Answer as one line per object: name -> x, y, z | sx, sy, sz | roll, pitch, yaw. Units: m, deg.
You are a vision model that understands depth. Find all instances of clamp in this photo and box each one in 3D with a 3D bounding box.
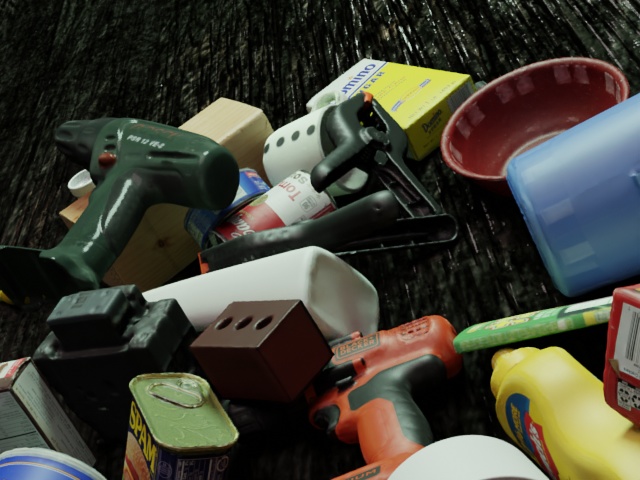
clamp -> 0.036, -0.078, 0.939 | 0.039, 0.120, 0.171 | -55, 32, 28
clamp -> -0.006, 0.001, 0.838 | 0.210, 0.036, 0.164 | -12, -11, 15

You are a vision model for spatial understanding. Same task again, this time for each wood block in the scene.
wood block -> -0.137, -0.043, 1.054 | 0.206, 0.091, 0.090 | -38, 32, -19

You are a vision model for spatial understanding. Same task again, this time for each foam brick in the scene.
foam brick -> -0.040, 0.076, 0.734 | 0.078, 0.051, 0.053 | -6, 33, 47

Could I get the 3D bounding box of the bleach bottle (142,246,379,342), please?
bleach bottle -> -0.083, 0.068, 0.856 | 0.251, 0.102, 0.068 | -13, 55, 35

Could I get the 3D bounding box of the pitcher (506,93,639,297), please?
pitcher -> 0.256, -0.054, 0.722 | 0.243, 0.149, 0.145 | -24, 44, 11

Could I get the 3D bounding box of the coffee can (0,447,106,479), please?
coffee can -> -0.198, 0.221, 0.692 | 0.103, 0.102, 0.140 | -11, 35, 25

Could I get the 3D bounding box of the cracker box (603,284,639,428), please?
cracker box -> 0.271, 0.062, 0.515 | 0.213, 0.072, 0.164 | -8, 20, -33

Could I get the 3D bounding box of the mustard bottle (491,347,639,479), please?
mustard bottle -> 0.148, 0.113, 0.592 | 0.058, 0.096, 0.192 | -31, 31, -5

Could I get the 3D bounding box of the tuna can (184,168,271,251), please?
tuna can -> -0.082, -0.025, 0.990 | 0.086, 0.086, 0.034 | -36, 71, -14

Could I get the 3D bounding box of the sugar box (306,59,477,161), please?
sugar box -> 0.070, -0.136, 1.075 | 0.093, 0.048, 0.176 | -40, 34, -19

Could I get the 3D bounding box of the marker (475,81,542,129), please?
marker -> 0.177, -0.126, 1.004 | 0.020, 0.020, 0.121 | -31, 31, -7

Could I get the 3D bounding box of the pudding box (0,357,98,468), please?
pudding box -> -0.238, 0.149, 0.822 | 0.090, 0.113, 0.039 | -13, 32, 21

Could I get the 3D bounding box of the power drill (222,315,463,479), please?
power drill -> 0.012, 0.131, 0.696 | 0.184, 0.057, 0.187 | -23, 25, 11

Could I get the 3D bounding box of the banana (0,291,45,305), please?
banana -> -0.257, 0.015, 1.111 | 0.197, 0.037, 0.070 | -31, 33, -5

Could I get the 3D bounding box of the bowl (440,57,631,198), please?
bowl -> 0.185, -0.084, 0.894 | 0.162, 0.055, 0.162 | -21, 34, 15

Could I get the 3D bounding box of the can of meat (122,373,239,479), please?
can of meat -> -0.098, 0.151, 0.727 | 0.057, 0.084, 0.102 | 1, 20, -24

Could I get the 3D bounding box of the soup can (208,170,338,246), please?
soup can -> -0.038, -0.008, 0.947 | 0.102, 0.068, 0.069 | -36, 32, -16
